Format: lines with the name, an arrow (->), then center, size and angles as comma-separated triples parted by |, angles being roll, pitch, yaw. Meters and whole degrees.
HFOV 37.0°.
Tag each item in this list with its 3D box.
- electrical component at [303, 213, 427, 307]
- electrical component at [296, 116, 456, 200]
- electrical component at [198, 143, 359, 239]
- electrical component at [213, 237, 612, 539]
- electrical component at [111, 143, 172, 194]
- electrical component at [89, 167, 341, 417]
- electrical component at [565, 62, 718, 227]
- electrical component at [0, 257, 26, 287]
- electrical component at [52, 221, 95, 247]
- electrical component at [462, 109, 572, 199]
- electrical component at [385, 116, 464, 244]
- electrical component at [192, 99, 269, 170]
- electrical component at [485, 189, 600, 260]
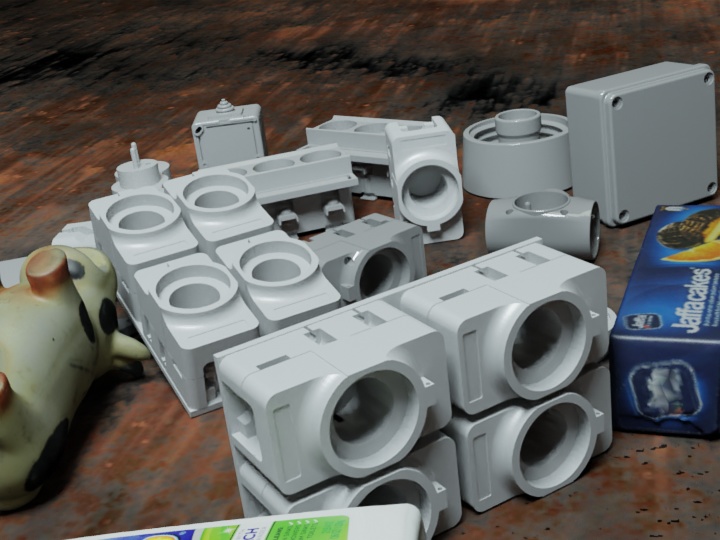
electrical component -> 0.000, 0.000, 0.756 | 0.089, 0.050, 0.056 | -23, 27, -33
electrical component -> 0.016, -0.101, 0.976 | 0.121, 0.063, 0.079 | 10, 28, 36
electrical component -> -0.068, -0.061, 0.907 | 0.121, 0.063, 0.078 | -13, 23, -12
electrical component -> 0.035, 0.066, 0.514 | 0.186, 0.105, 0.060 | -19, 25, -26
electrical component -> -0.199, -0.078, 0.974 | 0.052, 0.073, 0.138 | -10, 23, -6
electrical component -> -0.100, 0.002, 0.712 | 0.105, 0.060, 0.186 | -18, 39, -23
electrical component -> 0.225, -0.102, 0.855 | 0.109, 0.108, 0.056 | -17, 22, -22
electrical component -> -0.268, 0.034, 0.761 | 0.100, 0.048, 0.099 | -11, 23, -9
electrical component -> -0.198, -0.009, 0.832 | 0.057, 0.058, 0.078 | -7, 22, 8
electrical component -> 0.143, -0.109, 0.960 | 0.108, 0.060, 0.108 | -7, 22, 3
electrical component -> 0.052, -0.070, 0.856 | 0.050, 0.089, 0.055 | -9, 23, -3
electrical component -> -0.120, -0.116, 1.010 | 0.062, 0.096, 0.061 | -7, 22, 1
electrical component -> 0.142, -0.038, 0.810 | 0.077, 0.044, 0.079 | 2, 25, 22
